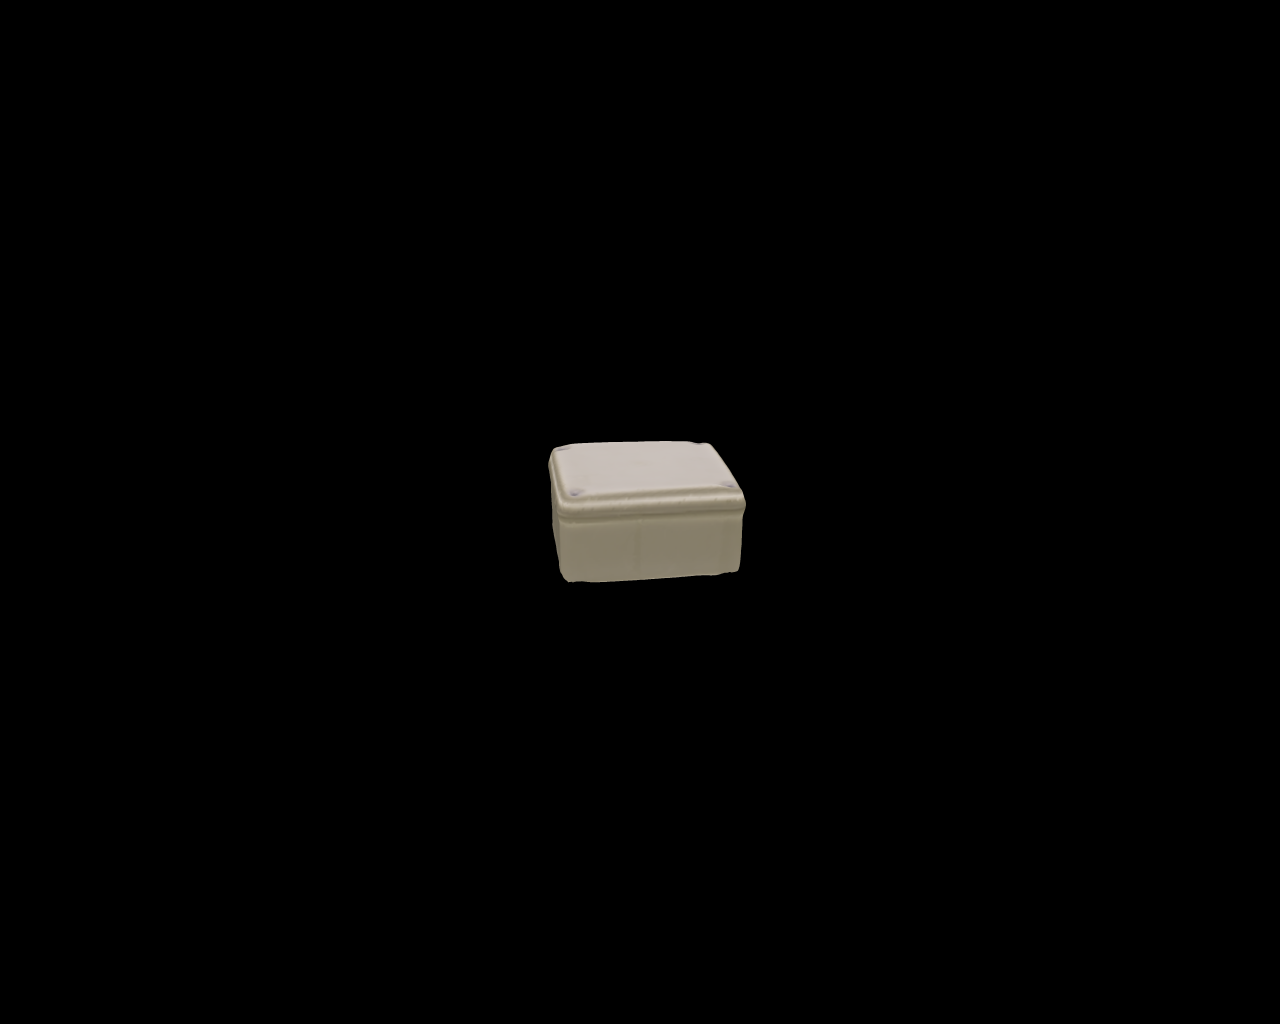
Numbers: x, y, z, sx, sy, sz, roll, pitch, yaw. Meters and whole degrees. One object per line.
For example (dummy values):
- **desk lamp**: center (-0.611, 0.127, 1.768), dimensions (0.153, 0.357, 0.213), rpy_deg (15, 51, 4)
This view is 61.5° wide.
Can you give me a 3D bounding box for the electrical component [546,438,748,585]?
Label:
- **electrical component**: center (0.001, -0.003, 0.650), dimensions (0.109, 0.056, 0.109), rpy_deg (-3, 20, -7)
